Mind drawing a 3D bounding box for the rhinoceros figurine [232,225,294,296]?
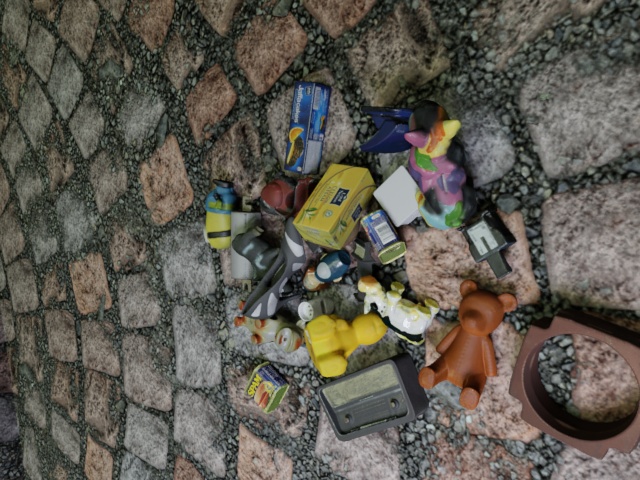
[{"bbox_3d":[-0.128,0.053,1.281,0.112,0.073,0.190,-43,96,5],"label":"rhinoceros figurine"}]

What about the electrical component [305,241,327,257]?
[{"bbox_3d":[-0.003,-0.004,1.234,0.094,0.021,0.063,52,123,24],"label":"electrical component"}]

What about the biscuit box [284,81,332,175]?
[{"bbox_3d":[-0.029,-0.250,1.206,0.063,0.059,0.202,18,105,36],"label":"biscuit box"}]

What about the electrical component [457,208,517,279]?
[{"bbox_3d":[0.310,0.009,0.966,0.075,0.048,0.119,-42,69,34],"label":"electrical component"}]

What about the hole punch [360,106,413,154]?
[{"bbox_3d":[0.146,-0.210,1.028,0.116,0.142,0.092,15,102,51],"label":"hole punch"}]

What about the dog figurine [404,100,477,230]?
[{"bbox_3d":[0.202,-0.127,0.911,0.109,0.219,0.191,-12,74,14],"label":"dog figurine"}]

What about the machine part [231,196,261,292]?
[{"bbox_3d":[-0.186,0.011,1.349,0.079,0.079,0.243,6,99,38],"label":"machine part"}]

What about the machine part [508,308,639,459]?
[{"bbox_3d":[0.428,0.226,0.871,0.201,0.087,0.201,22,106,35],"label":"machine part"}]

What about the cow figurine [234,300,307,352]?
[{"bbox_3d":[-0.109,0.210,1.294,0.195,0.127,0.085,29,112,49],"label":"cow figurine"}]

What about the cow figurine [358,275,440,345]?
[{"bbox_3d":[0.146,0.139,1.087,0.168,0.068,0.098,27,119,20],"label":"cow figurine"}]

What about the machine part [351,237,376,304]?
[{"bbox_3d":[0.093,0.065,1.142,0.084,0.039,0.138,-156,62,-67],"label":"machine part"}]

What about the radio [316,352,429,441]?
[{"bbox_3d":[0.110,0.337,1.145,0.229,0.073,0.131,-33,74,37],"label":"radio"}]

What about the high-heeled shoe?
[{"bbox_3d":[-0.111,0.065,1.191,0.086,0.145,0.248,-130,33,-55],"label":"high-heeled shoe"}]

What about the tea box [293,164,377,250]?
[{"bbox_3d":[0.033,-0.072,1.111,0.098,0.068,0.169,13,60,37],"label":"tea box"}]

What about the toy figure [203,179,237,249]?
[{"bbox_3d":[-0.256,-0.065,1.396,0.089,0.082,0.180,20,104,39],"label":"toy figure"}]

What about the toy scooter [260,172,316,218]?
[{"bbox_3d":[-0.063,-0.101,1.230,0.184,0.075,0.135,38,124,34],"label":"toy scooter"}]

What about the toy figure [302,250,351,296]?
[{"bbox_3d":[0.005,0.076,1.216,0.154,0.057,0.064,-40,47,36],"label":"toy figure"}]

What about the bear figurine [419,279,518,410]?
[{"bbox_3d":[0.271,0.181,0.968,0.120,0.132,0.195,24,115,28],"label":"bear figurine"}]

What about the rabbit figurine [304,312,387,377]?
[{"bbox_3d":[0.060,0.209,1.136,0.162,0.173,0.122,99,149,-74],"label":"rabbit figurine"}]
